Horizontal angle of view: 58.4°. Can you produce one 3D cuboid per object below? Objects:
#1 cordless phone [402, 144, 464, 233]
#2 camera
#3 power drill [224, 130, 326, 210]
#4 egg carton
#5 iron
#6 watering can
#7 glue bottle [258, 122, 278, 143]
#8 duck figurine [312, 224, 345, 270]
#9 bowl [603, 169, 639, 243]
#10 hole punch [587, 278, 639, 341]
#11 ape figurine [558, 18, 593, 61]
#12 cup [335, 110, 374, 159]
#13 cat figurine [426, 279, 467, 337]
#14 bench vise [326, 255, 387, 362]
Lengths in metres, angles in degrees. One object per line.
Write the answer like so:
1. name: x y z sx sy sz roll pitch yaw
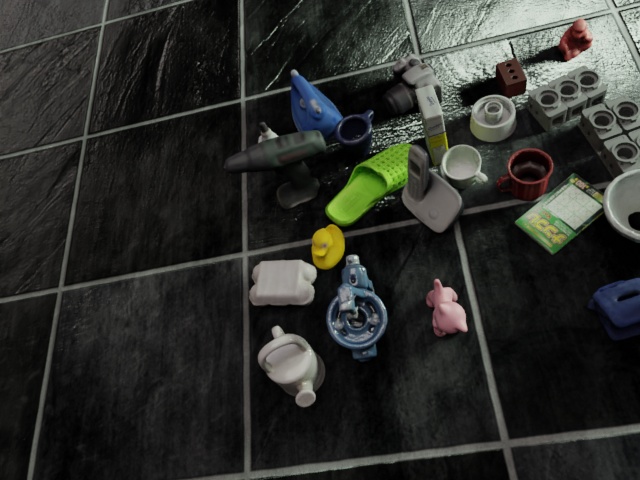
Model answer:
1. cordless phone: 0.239 -0.113 1.234 0.094 0.185 0.147 -42 59 -8
2. camera: 0.217 -0.387 1.438 0.137 0.101 0.143 -32 59 -3
3. power drill: -0.085 -0.163 1.338 0.229 0.209 0.075 -25 58 2
4. egg carton: -0.082 0.098 1.277 0.150 0.069 0.107 -3 62 14
5. iron: -0.031 -0.359 1.468 0.118 0.142 0.257 -29 59 -1
6. watering can: -0.054 0.241 1.118 0.172 0.194 0.101 35 76 29
7. glue bottle: -0.117 -0.233 1.405 0.078 0.173 0.037 -4 61 14
8. duck figurine: 0.012 0.005 1.292 0.077 0.086 0.104 12 66 21
9. bowl: 0.653 -0.056 1.152 0.167 0.075 0.167 -7 61 12
10. hole punch: 0.572 0.121 1.069 0.108 0.091 0.101 -20 59 4
11. ape figurine: 0.622 -0.495 1.389 0.077 0.092 0.076 6 64 19
12. cup: 0.097 -0.255 1.404 0.091 0.095 0.118 33 75 28
13. cat figurine: 0.249 0.138 1.134 0.067 0.118 0.127 -16 59 7
14. bench vise: 0.055 0.119 1.139 0.121 0.220 0.207 -25 58 2
